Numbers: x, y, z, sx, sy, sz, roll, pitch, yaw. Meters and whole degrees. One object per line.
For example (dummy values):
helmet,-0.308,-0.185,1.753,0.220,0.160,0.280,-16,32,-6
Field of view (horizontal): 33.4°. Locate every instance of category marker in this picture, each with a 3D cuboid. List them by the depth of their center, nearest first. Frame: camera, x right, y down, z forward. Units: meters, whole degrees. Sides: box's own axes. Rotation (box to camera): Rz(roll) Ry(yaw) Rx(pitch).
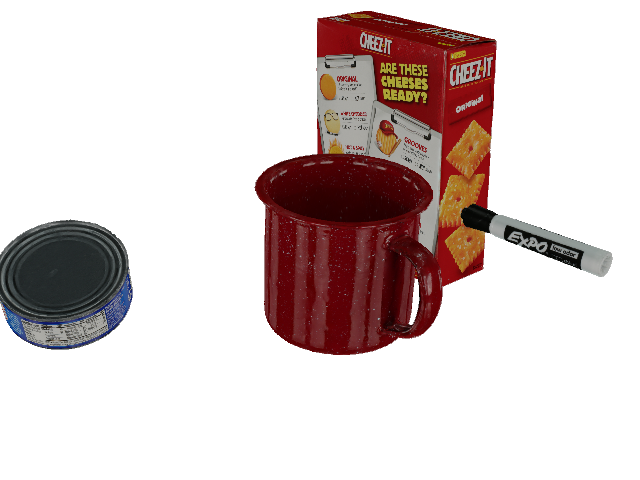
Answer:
marker,0.155,-0.002,0.783,0.121,0.020,0.020,23,14,36

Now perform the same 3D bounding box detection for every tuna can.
tuna can,-0.166,0.029,0.693,0.086,0.086,0.034,0,-43,-1

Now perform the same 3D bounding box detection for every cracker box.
cracker box,0.073,-0.086,0.959,0.071,0.214,0.164,-19,30,-36

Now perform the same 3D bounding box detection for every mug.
mug,0.019,0.012,0.567,0.093,0.081,0.117,-21,35,-39
